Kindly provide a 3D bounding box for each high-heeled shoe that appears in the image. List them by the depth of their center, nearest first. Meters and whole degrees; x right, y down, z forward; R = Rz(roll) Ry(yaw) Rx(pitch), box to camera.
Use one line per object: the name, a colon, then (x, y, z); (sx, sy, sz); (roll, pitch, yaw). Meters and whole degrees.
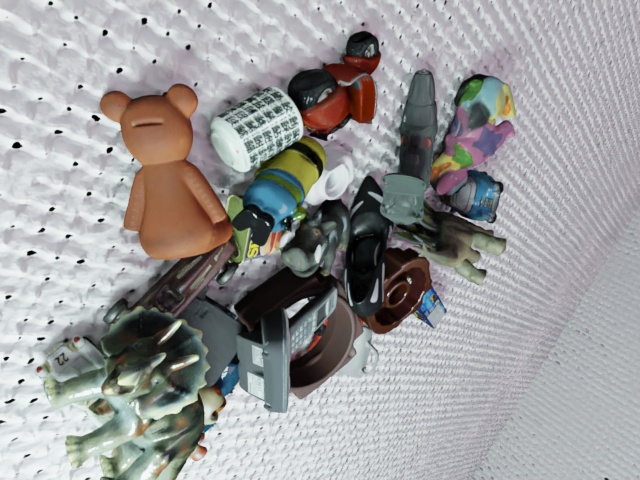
high-heeled shoe: (0.073, 0.003, 0.903); (0.145, 0.086, 0.248); (17, 68, -71)

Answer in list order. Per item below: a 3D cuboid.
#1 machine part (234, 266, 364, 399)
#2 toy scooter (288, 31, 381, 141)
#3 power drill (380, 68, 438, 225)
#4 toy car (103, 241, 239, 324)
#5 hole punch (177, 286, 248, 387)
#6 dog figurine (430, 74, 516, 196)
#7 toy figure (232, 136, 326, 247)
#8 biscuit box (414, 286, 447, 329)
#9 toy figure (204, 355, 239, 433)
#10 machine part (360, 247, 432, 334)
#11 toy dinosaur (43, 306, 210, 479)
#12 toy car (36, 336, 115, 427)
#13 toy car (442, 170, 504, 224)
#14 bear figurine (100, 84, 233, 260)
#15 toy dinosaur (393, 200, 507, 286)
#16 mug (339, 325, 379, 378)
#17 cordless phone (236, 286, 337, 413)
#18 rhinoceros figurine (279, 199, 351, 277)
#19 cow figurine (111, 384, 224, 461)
machine part: (-0.036, 0.156, 0.917); (0.201, 0.087, 0.200); (-35, 123, -14)
toy scooter: (0.032, -0.206, 0.792); (0.184, 0.075, 0.135); (-44, 142, -23)
power drill: (0.155, -0.145, 0.917); (0.231, 0.086, 0.207); (85, 14, -45)
toy car: (-0.196, 0.069, 0.726); (0.202, 0.053, 0.089); (-46, 101, -11)
hole punch: (-0.185, 0.139, 0.803); (0.115, 0.092, 0.142); (39, 85, -20)
dog figurine: (0.272, -0.189, 1.041); (0.219, 0.109, 0.191); (-44, 142, -12)
toy figure: (-0.048, -0.072, 0.732); (0.082, 0.089, 0.180); (55, 39, -23)
biscuit box: (0.240, 0.140, 1.274); (0.059, 0.063, 0.202); (-50, 142, -8)
toy figure: (-0.177, 0.257, 0.905); (0.154, 0.064, 0.058); (-63, 180, 16)
machine part: (0.140, 0.097, 1.042); (0.179, 0.056, 0.179); (-24, 133, -28)
toy dinosaur: (-0.214, 0.232, 0.697); (0.192, 0.131, 0.404); (-24, 140, -17)
toy car: (-0.301, 0.202, 0.730); (0.073, 0.056, 0.201); (-41, 140, -19)
toy car: (0.315, -0.093, 1.145); (0.103, 0.162, 0.109); (7, 106, -8)
bear figurine: (-0.180, -0.078, 0.639); (0.120, 0.132, 0.195); (-11, 97, -3)
toy dinosaur: (0.244, 0.001, 1.036); (0.105, 0.199, 0.471); (-65, 174, 11)
mug: (0.075, 0.229, 1.129); (0.080, 0.110, 0.107); (21, 86, -48)
cordless phone: (-0.035, 0.156, 0.823); (0.184, 0.089, 0.146); (-35, 137, -45)
rhinoceros figurine: (-0.002, -0.003, 0.845); (0.190, 0.073, 0.112); (-48, 161, -54)
cow figurine: (-0.235, 0.293, 0.839); (0.195, 0.086, 0.127); (-37, 112, -5)
